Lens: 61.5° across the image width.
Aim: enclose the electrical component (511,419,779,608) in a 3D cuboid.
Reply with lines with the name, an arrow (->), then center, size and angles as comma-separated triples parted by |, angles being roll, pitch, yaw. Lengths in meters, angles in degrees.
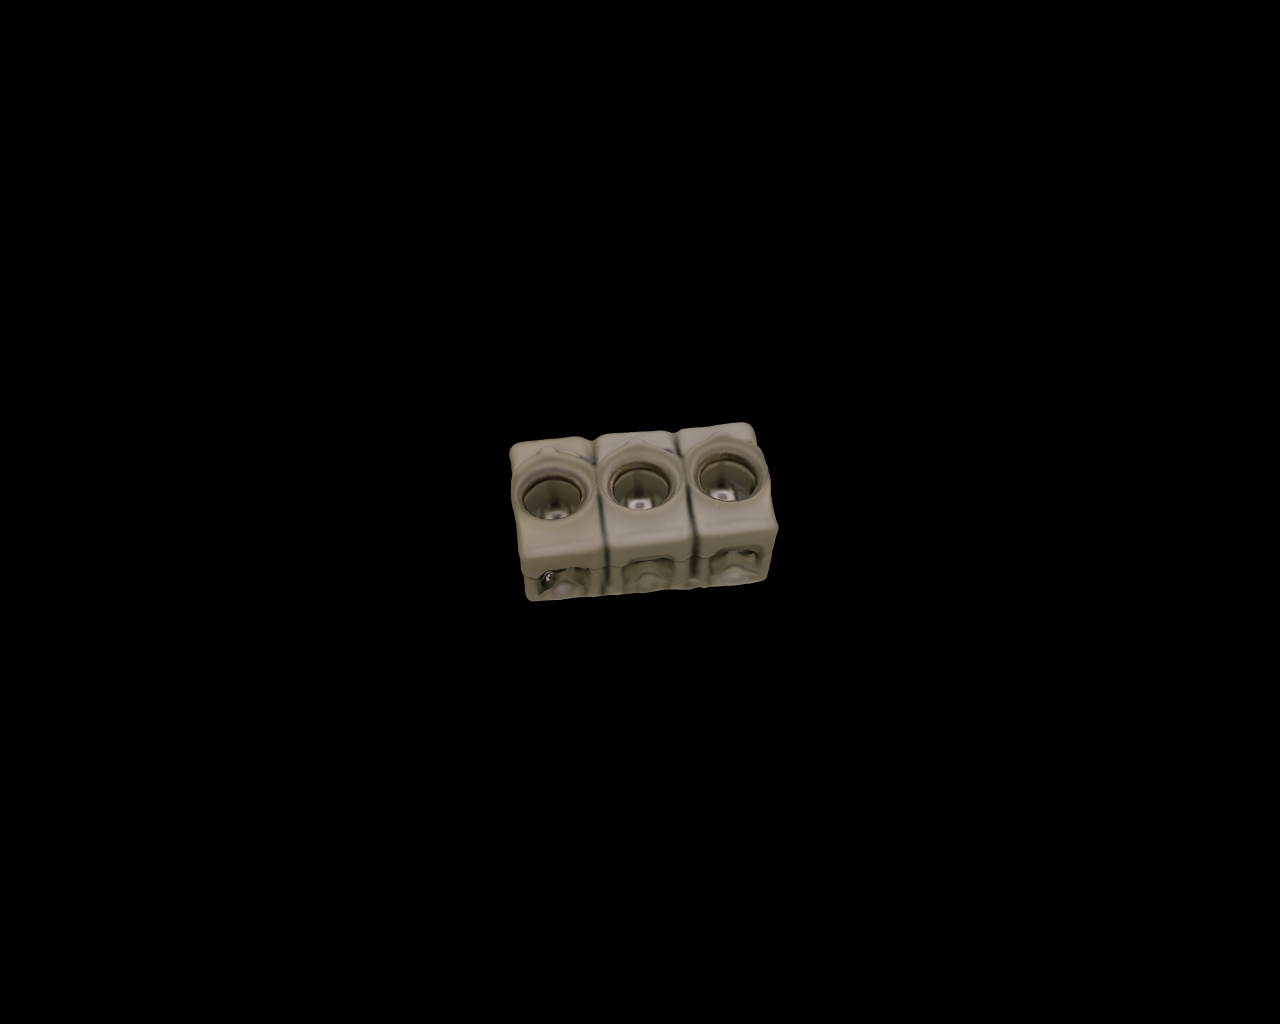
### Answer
electrical component -> 0.001, -0.003, 0.650 | 0.150, 0.090, 0.061 | -5, -37, -4
